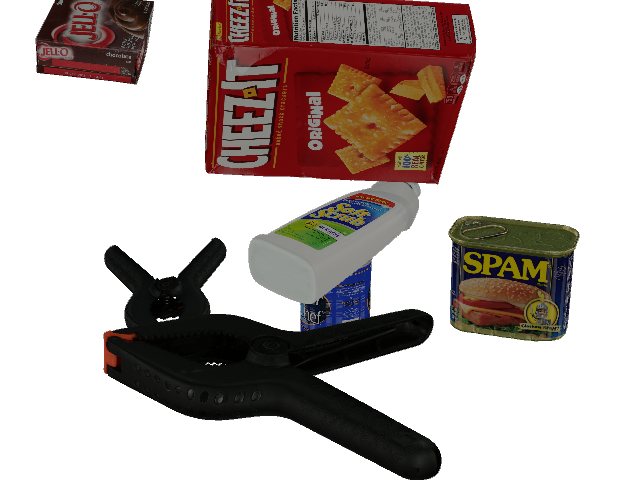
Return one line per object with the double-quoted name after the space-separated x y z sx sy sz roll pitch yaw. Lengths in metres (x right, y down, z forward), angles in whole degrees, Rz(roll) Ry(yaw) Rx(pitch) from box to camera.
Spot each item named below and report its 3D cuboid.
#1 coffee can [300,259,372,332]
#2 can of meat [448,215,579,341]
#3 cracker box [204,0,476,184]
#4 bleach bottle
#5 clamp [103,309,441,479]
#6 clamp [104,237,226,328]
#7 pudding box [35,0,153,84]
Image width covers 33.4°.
0.021 0.083 1.512 0.103 0.140 0.103 0 21 0 "coffee can"
0.156 0.032 0.875 0.102 0.084 0.057 7 25 19 "can of meat"
0.011 -0.124 0.908 0.213 0.072 0.164 2 -36 -7 "cracker box"
0.032 -0.016 1.271 0.103 0.068 0.250 23 39 31 "bleach bottle"
-0.025 0.075 0.650 0.210 0.036 0.164 9 24 8 "clamp"
-0.156 0.051 1.017 0.120 0.039 0.171 -4 33 4 "clamp"
-0.203 -0.186 0.968 0.090 0.039 0.113 7 33 -5 "pudding box"
